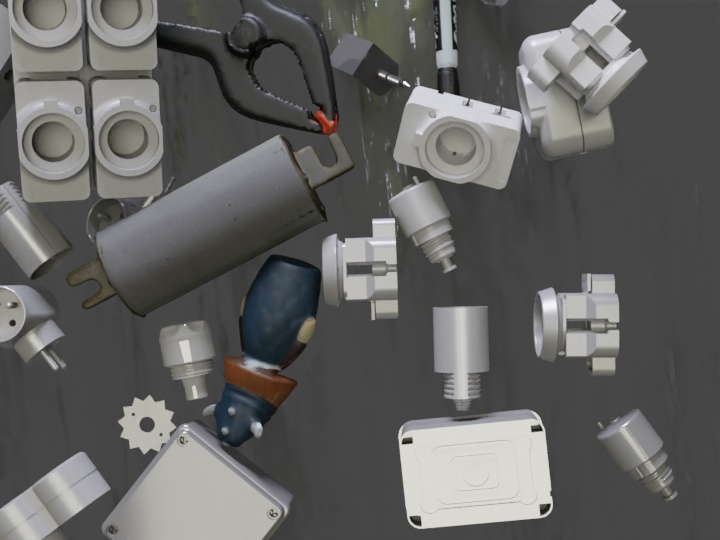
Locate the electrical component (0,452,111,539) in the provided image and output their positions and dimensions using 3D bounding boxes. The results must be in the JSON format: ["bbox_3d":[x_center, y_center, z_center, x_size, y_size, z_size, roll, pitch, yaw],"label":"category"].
[{"bbox_3d":[-0.256,0.215,0.859,0.138,0.052,0.073,-37,87,3],"label":"electrical component"}]

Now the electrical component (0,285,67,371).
[{"bbox_3d":[-0.260,0.048,0.849,0.043,0.077,0.079,-39,88,2],"label":"electrical component"}]

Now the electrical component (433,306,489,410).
[{"bbox_3d":[0.080,0.069,0.845,0.043,0.043,0.081,-1,89,4],"label":"electrical component"}]

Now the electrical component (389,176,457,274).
[{"bbox_3d":[0.054,-0.035,0.849,0.040,0.040,0.078,-26,88,3],"label":"electrical component"}]

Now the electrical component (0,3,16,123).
[{"bbox_3d":[-0.338,-0.193,0.864,0.150,0.062,0.089,33,91,3],"label":"electrical component"}]

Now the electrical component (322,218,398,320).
[{"bbox_3d":[0.000,0.000,0.844,0.057,0.058,0.078,-2,89,1],"label":"electrical component"}]

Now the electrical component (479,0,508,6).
[{"bbox_3d":[0.111,-0.242,0.850,0.035,0.035,0.061,21,88,4],"label":"electrical component"}]

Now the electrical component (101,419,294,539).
[{"bbox_3d":[-0.126,0.193,0.850,0.109,0.056,0.108,38,92,3],"label":"electrical component"}]

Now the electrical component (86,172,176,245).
[{"bbox_3d":[-0.186,-0.049,0.930,0.043,0.077,0.079,33,95,31],"label":"electrical component"}]

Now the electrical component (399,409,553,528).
[{"bbox_3d":[0.089,0.153,0.836,0.113,0.057,0.078,-6,89,3],"label":"electrical component"}]

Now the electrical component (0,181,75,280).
[{"bbox_3d":[-0.273,-0.037,0.867,0.043,0.043,0.081,-39,87,2],"label":"electrical component"}]

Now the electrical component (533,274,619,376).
[{"bbox_3d":[0.166,0.042,0.833,0.057,0.058,0.078,0,90,1],"label":"electrical component"}]

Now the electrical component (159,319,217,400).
[{"bbox_3d":[-0.135,0.072,0.858,0.043,0.043,0.062,-11,90,3],"label":"electrical component"}]

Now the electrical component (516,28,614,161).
[{"bbox_3d":[0.157,-0.136,0.836,0.059,0.054,0.095,-11,89,3],"label":"electrical component"}]

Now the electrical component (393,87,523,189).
[{"bbox_3d":[0.076,-0.101,0.832,0.089,0.055,0.050,15,117,4],"label":"electrical component"}]

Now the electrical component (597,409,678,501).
[{"bbox_3d":[0.219,0.145,0.837,0.040,0.040,0.078,-36,87,3],"label":"electrical component"}]

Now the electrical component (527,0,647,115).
[{"bbox_3d":[0.169,-0.150,0.779,0.057,0.058,0.078,45,92,6],"label":"electrical component"}]

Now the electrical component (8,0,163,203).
[{"bbox_3d":[-0.209,-0.149,0.818,0.105,0.060,0.186,-4,105,-17],"label":"electrical component"}]
